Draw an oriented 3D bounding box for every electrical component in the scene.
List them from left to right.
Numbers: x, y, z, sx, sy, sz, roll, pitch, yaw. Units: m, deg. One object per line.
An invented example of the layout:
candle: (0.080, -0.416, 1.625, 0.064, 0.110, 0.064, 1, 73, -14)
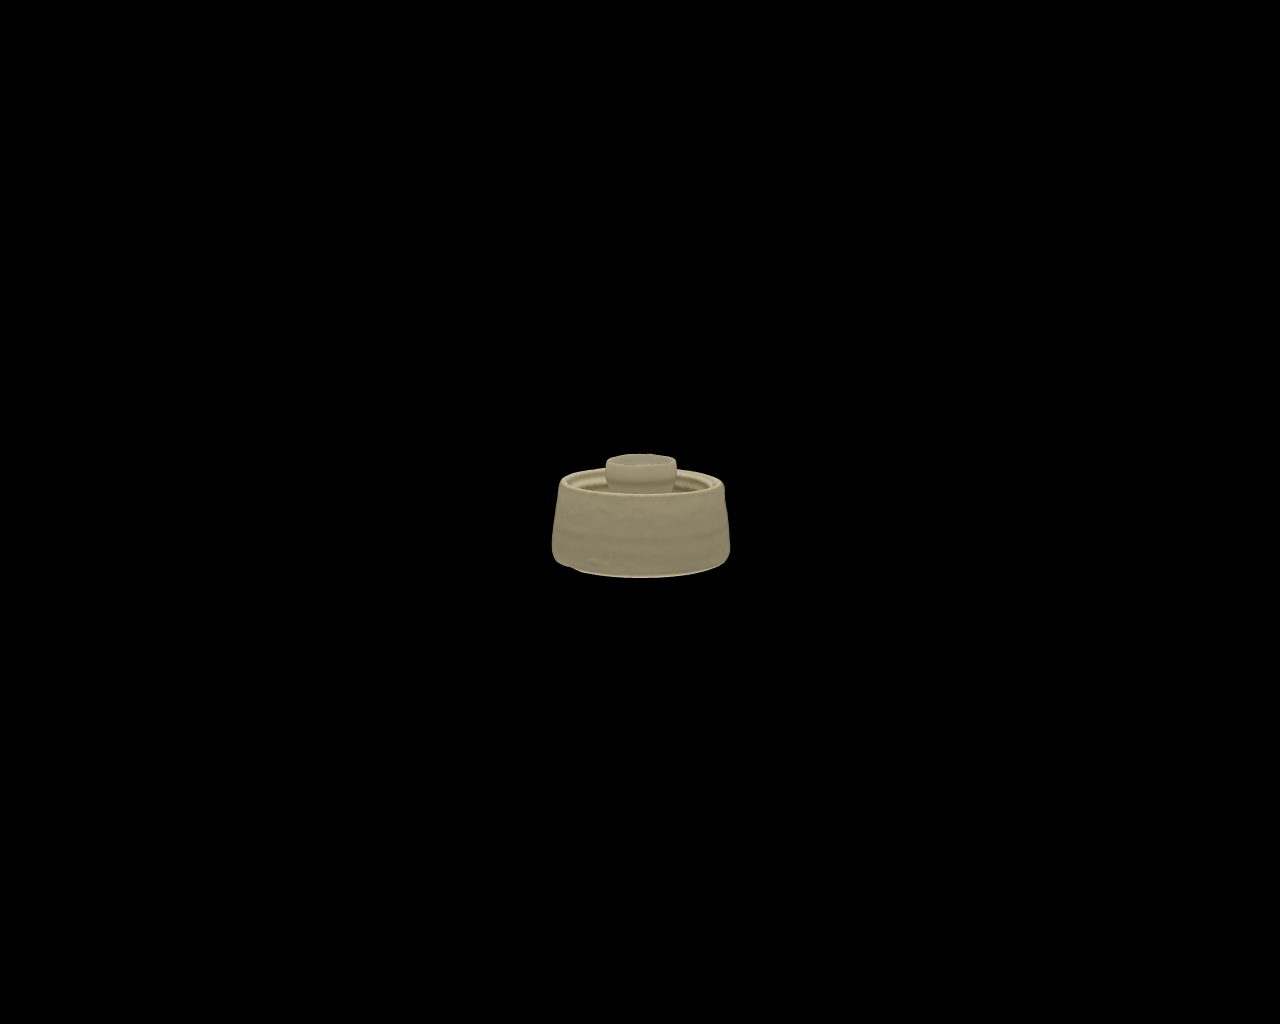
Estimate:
electrical component: (0.001, -0.003, 0.650, 0.108, 0.060, 0.108, 0, 12, 0)
